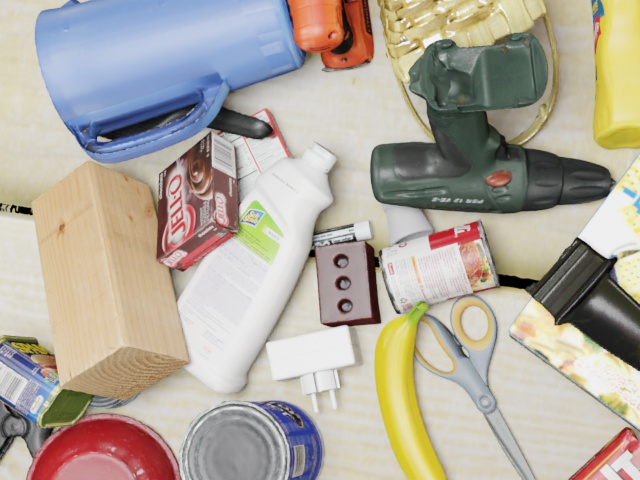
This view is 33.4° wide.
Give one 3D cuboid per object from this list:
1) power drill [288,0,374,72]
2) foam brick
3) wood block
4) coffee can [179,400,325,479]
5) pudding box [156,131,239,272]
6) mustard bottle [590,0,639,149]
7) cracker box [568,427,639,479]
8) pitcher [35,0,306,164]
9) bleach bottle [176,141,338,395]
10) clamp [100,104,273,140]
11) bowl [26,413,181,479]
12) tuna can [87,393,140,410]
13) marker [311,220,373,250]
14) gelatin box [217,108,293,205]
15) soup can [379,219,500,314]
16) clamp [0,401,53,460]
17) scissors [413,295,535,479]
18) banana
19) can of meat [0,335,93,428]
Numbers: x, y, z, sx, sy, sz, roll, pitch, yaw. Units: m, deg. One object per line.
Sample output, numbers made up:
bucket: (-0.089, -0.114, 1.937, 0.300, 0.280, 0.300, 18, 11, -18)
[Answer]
power drill: (0.004, -0.251, 1.025, 0.057, 0.187, 0.184, -6, 82, 13)
foam brick: (0.027, 0.045, 1.045, 0.053, 0.051, 0.078, -8, 80, 12)
wood block: (-0.207, 0.040, 1.041, 0.091, 0.090, 0.206, -32, 58, 25)
coffee can: (-0.060, 0.201, 0.995, 0.103, 0.140, 0.103, -2, 81, 12)
pudding box: (-0.121, -0.037, 1.053, 0.090, 0.039, 0.113, -33, 44, 35)
mustard bottle: (0.282, -0.187, 0.998, 0.058, 0.096, 0.191, -2, 81, 14)
cracker box: (0.289, 0.298, 0.936, 0.164, 0.072, 0.214, -44, 74, 3)
pitcher: (-0.140, -0.179, 1.033, 0.243, 0.145, 0.149, -14, 110, 8)
bleach bottle: (-0.056, 0.021, 1.041, 0.103, 0.068, 0.251, 36, 99, 18)
clamp: (-0.149, -0.160, 1.118, 0.210, 0.036, 0.164, -11, 63, 17)
bowl: (-0.218, 0.253, 1.051, 0.162, 0.055, 0.162, 0, 83, 0)
tuna can: (-0.220, 0.131, 1.097, 0.086, 0.033, 0.086, -2, 81, 12)
marker: (-0.007, 0.001, 1.076, 0.121, 0.020, 0.020, -12, 79, 11)
gelatin box: (-0.066, -0.081, 1.096, 0.073, 0.030, 0.089, -28, 74, 6)
soup can: (0.114, 0.027, 1.019, 0.102, 0.068, 0.068, -17, 78, 11)
clamp: (-0.320, 0.199, 1.105, 0.120, 0.039, 0.171, -5, 79, -2)
scissors: (0.167, 0.136, 1.017, 0.096, 0.016, 0.202, -45, 75, 3)
banana: (0.084, 0.159, 1.011, 0.037, 0.070, 0.198, -8, 88, -30)
can of meat: (-0.275, 0.139, 1.038, 0.084, 0.102, 0.057, 31, 89, 13)
